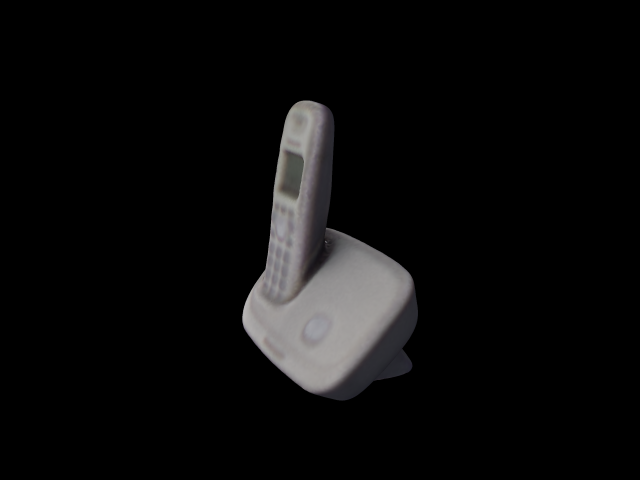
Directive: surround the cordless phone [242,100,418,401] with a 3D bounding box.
[{"bbox_3d":[0.004,0.001,0.400,0.094,0.185,0.147,-12,23,-31],"label":"cordless phone"}]
